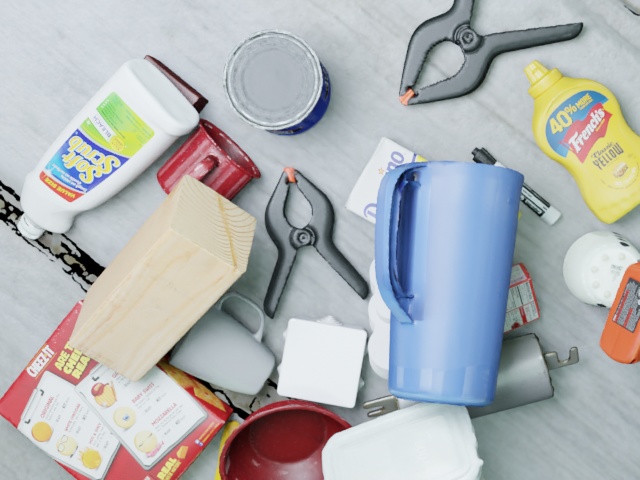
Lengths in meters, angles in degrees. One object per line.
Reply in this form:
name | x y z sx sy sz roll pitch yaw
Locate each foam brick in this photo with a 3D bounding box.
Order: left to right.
foam brick | -0.175 -0.162 1.202 0.078 0.051 0.053 40 97 2

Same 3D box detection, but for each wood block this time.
wood block | -0.164 0.044 1.103 0.090 0.090 0.206 33 125 -19

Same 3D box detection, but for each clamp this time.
clamp | -0.008 0.001 1.206 0.120 0.039 0.171 -3 95 -7
clamp | 0.173 -0.220 1.177 0.164 0.036 0.210 39 97 1

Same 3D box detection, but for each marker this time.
marker | 0.217 -0.062 1.193 0.121 0.020 0.020 40 95 1

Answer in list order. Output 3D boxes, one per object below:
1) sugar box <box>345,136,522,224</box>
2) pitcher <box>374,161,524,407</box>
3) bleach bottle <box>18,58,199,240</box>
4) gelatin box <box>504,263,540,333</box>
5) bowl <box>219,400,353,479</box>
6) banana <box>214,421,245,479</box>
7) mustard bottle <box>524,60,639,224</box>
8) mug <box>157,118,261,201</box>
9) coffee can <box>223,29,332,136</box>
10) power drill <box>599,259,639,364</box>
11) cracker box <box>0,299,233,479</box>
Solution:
sugar box | 0.124 -0.034 1.189 0.176 0.048 0.093 28 95 1
pitcher | 0.124 0.042 1.080 0.149 0.145 0.243 5 84 2
bleach bottle | -0.249 -0.082 1.182 0.102 0.068 0.251 47 116 0
gelatin box | 0.194 0.071 1.176 0.089 0.030 0.073 -24 135 2
bowl | -0.033 0.234 1.195 0.162 0.055 0.162 -3 119 -5
banana | -0.128 0.306 1.233 0.069 0.037 0.198 33 95 2
mustard bottle | 0.289 -0.118 1.164 0.096 0.058 0.191 -39 89 9
mug | -0.127 -0.072 1.174 0.093 0.117 0.081 44 100 -4
coffee can | -0.043 -0.166 1.146 0.103 0.140 0.103 0 93 4
power drill | 0.389 0.103 1.134 0.187 0.057 0.184 10 102 -29
cracker box | -0.233 0.193 1.219 0.214 0.072 0.164 40 96 2
